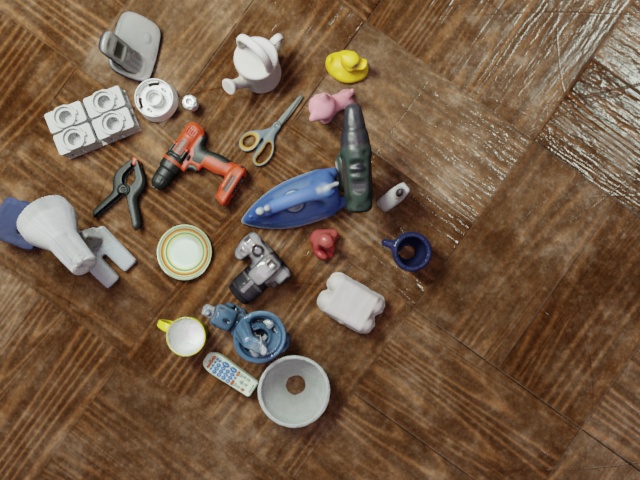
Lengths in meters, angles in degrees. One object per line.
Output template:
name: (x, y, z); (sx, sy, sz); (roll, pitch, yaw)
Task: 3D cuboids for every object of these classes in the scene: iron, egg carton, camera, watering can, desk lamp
iron: (-0.067, -0.086, 1.317); (0.258, 0.141, 0.119); (-20, 89, -1)
egg carton: (0.073, 0.150, 1.351); (0.150, 0.069, 0.107); (29, 89, 0)
camera: (-0.156, 0.073, 1.334); (0.137, 0.100, 0.143); (-43, 90, -1)
watering can: (-0.147, -0.399, 1.294); (0.101, 0.194, 0.173); (21, 89, 0)
desk lamp: (-0.538, 0.007, 1.275); (0.203, 0.213, 0.118); (44, 89, 0)

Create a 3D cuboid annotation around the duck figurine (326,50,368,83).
duck figurine: (0.065, -0.418, 1.351); (0.104, 0.086, 0.077); (13, 89, 0)

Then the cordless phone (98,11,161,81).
cordless phone: (-0.437, -0.453, 1.297); (0.094, 0.185, 0.148); (11, 89, 0)

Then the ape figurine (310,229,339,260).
ape figurine: (0.012, 0.005, 1.341); (0.078, 0.092, 0.076); (-43, 89, -1)

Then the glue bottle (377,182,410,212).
glue bottle: (0.173, -0.103, 1.304); (0.078, 0.173, 0.037); (-41, 89, -1)

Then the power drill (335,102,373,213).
power drill: (0.076, -0.173, 1.286); (0.075, 0.208, 0.230); (-6, 89, 0)

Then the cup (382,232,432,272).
cup: (0.196, 0.024, 1.341); (0.117, 0.095, 0.092); (18, 89, 0)

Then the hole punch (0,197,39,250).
hole punch: (-0.690, -0.039, 1.336); (0.101, 0.091, 0.109); (23, 89, 0)

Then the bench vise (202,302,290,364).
bench vise: (-0.171, 0.214, 1.273); (0.207, 0.219, 0.121); (8, 89, 0)

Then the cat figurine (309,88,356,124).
cat figurine: (0.025, -0.318, 1.333); (0.128, 0.117, 0.067); (-25, 89, -1)

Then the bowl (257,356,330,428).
bowl: (-0.060, 0.349, 1.344); (0.167, 0.074, 0.167); (0, 89, 0)
